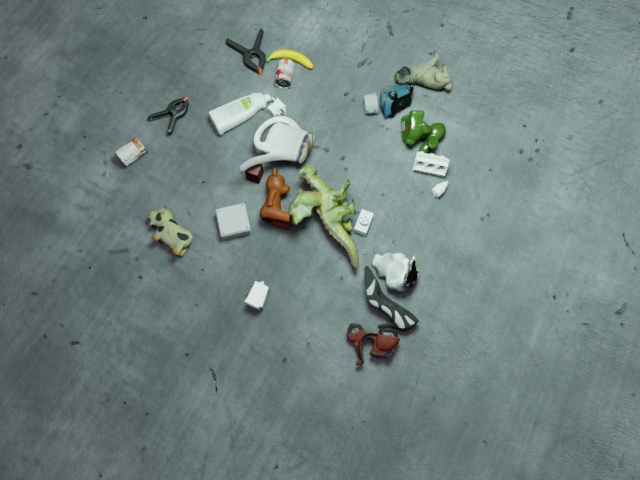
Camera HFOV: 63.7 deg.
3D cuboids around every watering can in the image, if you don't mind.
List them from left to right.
[{"bbox_3d":[-0.150,-0.344,1.935,0.224,0.101,0.356,18,51,5],"label":"watering can"}]

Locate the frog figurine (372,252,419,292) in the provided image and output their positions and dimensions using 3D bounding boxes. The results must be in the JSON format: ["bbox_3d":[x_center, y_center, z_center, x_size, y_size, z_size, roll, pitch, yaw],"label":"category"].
[{"bbox_3d":[0.263,0.111,1.829,0.159,0.121,0.138,5,78,38],"label":"frog figurine"}]

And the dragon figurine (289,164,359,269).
[{"bbox_3d":[0.006,-0.093,1.839,0.243,0.120,0.417,-2,68,-16],"label":"dragon figurine"}]
